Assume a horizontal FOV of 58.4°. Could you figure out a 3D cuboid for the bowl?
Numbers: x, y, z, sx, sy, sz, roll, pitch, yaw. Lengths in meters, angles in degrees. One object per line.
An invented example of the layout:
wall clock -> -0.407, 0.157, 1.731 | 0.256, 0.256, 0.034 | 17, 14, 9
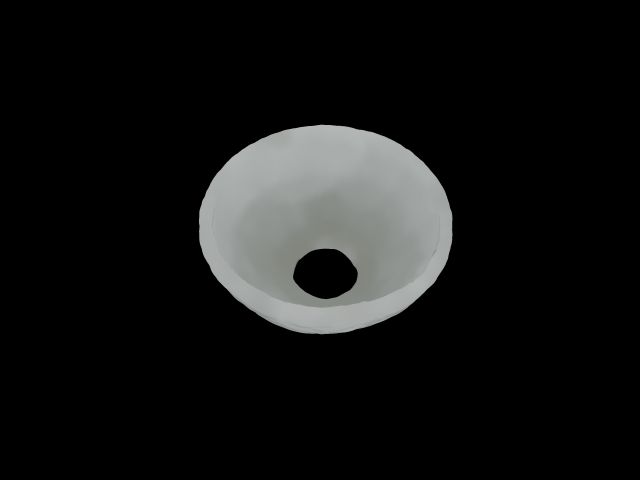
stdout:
bowl -> 0.004, 0.001, 0.400 | 0.167, 0.075, 0.167 | 0, 53, 0
